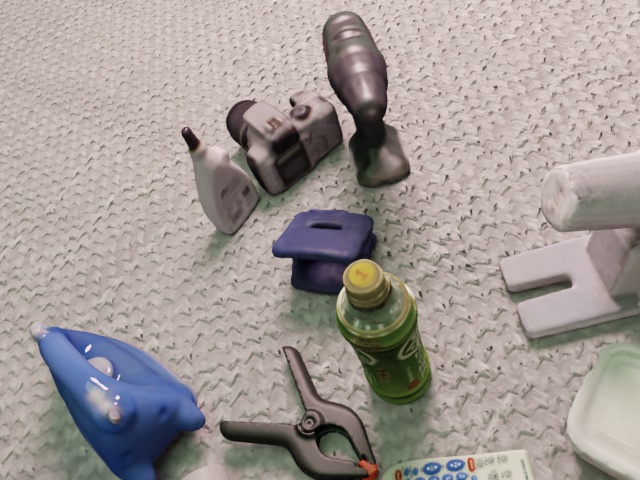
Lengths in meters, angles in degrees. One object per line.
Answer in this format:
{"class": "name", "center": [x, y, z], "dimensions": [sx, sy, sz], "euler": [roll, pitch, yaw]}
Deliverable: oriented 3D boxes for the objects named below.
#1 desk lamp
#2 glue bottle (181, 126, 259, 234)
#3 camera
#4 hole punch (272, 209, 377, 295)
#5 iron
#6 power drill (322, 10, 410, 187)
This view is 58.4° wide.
{"class": "desk lamp", "center": [0.284, -0.009, 0.536], "dimensions": [0.203, 0.214, 0.118], "euler": [-16, 54, 6]}
{"class": "glue bottle", "center": [-0.135, -0.083, 0.734], "dimensions": [0.037, 0.173, 0.078], "euler": [23, 66, 28]}
{"class": "camera", "center": [-0.064, -0.162, 0.810], "dimensions": [0.143, 0.101, 0.136], "euler": [-41, 56, -12]}
{"class": "hole punch", "center": [0.006, 0.002, 0.686], "dimensions": [0.108, 0.091, 0.101], "euler": [4, 59, 19]}
{"class": "iron", "center": [-0.254, 0.152, 0.633], "dimensions": [0.257, 0.142, 0.119], "euler": [29, 69, 30]}
{"class": "power drill", "center": [0.057, -0.166, 0.710], "dimensions": [0.075, 0.209, 0.229], "euler": [-17, 54, 6]}
